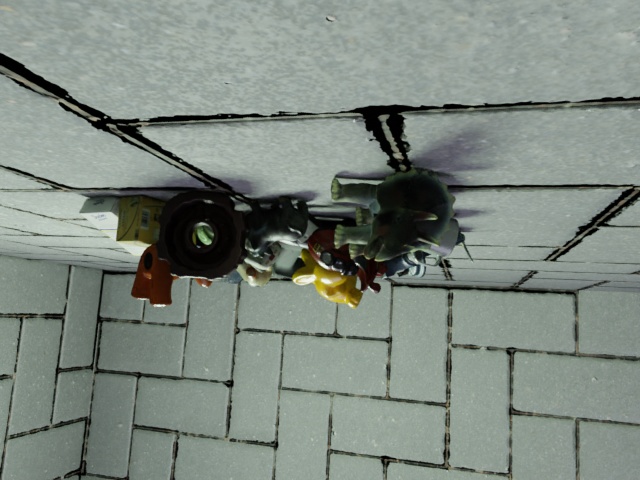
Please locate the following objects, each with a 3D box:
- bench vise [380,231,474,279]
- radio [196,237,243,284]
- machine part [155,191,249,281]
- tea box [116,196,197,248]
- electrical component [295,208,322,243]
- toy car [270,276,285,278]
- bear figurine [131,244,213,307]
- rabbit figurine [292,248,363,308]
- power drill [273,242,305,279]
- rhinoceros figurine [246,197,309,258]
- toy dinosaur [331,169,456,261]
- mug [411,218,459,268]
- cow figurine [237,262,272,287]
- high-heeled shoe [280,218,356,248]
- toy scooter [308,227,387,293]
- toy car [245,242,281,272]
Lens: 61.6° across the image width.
[{"bbox_3d":[0.231,0.021,1.225,0.241,0.129,0.223,-16,166,-12],"label":"bench vise"},{"bbox_3d":[-0.298,0.043,1.484,0.229,0.073,0.131,17,134,-37],"label":"radio"},{"bbox_3d":[-0.218,-0.007,1.006,0.179,0.179,0.056,3,175,4],"label":"machine part"},{"bbox_3d":[-0.341,-0.030,1.138,0.068,0.098,0.169,-1,169,28],"label":"tea box"},{"bbox_3d":[-0.033,-0.024,1.096,0.094,0.021,0.063,38,122,-22],"label":"electrical component"},{"bbox_3d":[-0.095,0.074,1.458,0.202,0.053,0.089,-9,180,-20],"label":"toy car"},{"bbox_3d":[-0.274,0.068,1.118,0.120,0.132,0.195,9,180,43],"label":"bear figurine"},{"bbox_3d":[0.027,0.069,1.200,0.162,0.122,0.173,18,171,8],"label":"rabbit figurine"},{"bbox_3d":[-0.041,0.031,1.310,0.232,0.086,0.207,12,153,-4],"label":"power drill"},{"bbox_3d":[-0.102,-0.021,1.052,0.190,0.112,0.073,-12,167,35],"label":"rhinoceros figurine"},{"bbox_3d":[0.133,-0.030,0.898,0.192,0.131,0.404,2,178,18],"label":"toy dinosaur"},{"bbox_3d":[0.211,-0.004,1.083,0.107,0.109,0.081,17,176,-3],"label":"mug"},{"bbox_3d":[-0.190,0.037,1.310,0.085,0.195,0.127,-36,153,-21],"label":"cow figurine"},{"bbox_3d":[-0.002,-0.004,1.200,0.248,0.086,0.145,22,154,-33],"label":"high-heeled shoe"},{"bbox_3d":[0.062,0.046,1.055,0.184,0.075,0.135,23,-155,-22],"label":"toy scooter"},{"bbox_3d":[-0.151,0.011,1.175,0.056,0.073,0.202,43,171,-36],"label":"toy car"}]
